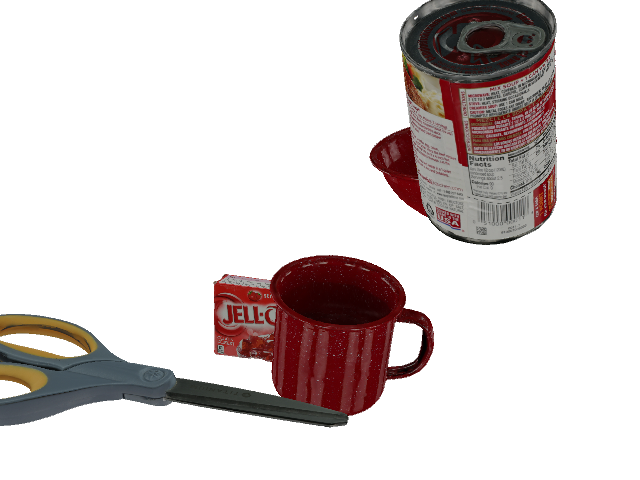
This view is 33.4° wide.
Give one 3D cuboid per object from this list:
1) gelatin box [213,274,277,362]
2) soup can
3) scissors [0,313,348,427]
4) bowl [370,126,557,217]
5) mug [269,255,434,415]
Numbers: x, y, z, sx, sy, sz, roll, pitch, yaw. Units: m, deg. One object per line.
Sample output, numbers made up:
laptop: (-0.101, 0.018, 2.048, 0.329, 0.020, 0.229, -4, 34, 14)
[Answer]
gelatin box: (-0.056, 0.075, 1.003, 0.089, 0.073, 0.030, 7, 17, 18)
soup can: (0.076, -0.056, 0.497, 0.068, 0.102, 0.068, -7, 44, 7)
scissors: (-0.097, 0.076, 0.508, 0.202, 0.016, 0.096, 15, 28, 26)
bowl: (0.127, -0.059, 0.937, 0.162, 0.055, 0.162, -8, 23, 3)
mug: (0.021, 0.069, 0.744, 0.117, 0.081, 0.093, 4, 30, -2)
